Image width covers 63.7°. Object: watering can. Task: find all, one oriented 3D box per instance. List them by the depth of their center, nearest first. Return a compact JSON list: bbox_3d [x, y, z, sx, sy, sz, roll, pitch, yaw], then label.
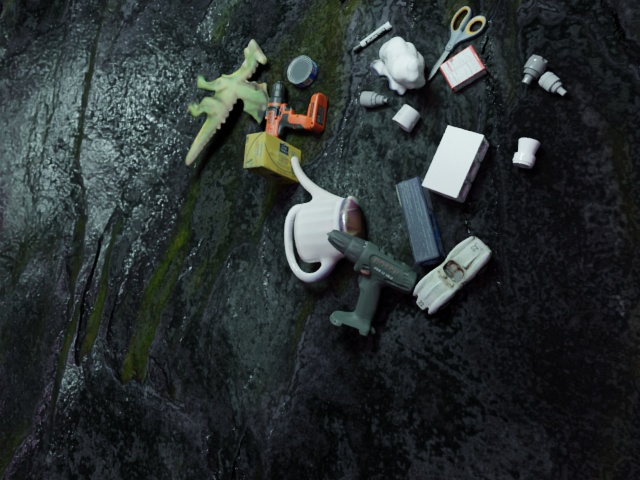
[{"bbox_3d":[0.004,-0.066,1.314,0.223,0.351,0.103,-8,-15,29],"label":"watering can"}]

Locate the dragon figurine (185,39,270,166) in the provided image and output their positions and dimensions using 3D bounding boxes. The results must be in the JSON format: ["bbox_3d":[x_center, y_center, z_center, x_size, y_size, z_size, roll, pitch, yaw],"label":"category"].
[{"bbox_3d":[-0.263,-0.406,1.556,0.243,0.412,0.121,11,-5,29],"label":"dragon figurine"}]

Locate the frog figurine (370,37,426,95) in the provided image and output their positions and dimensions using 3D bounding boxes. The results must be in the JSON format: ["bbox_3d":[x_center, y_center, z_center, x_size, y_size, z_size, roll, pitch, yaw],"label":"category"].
[{"bbox_3d":[0.207,-0.426,1.242,0.123,0.136,0.159,-31,9,-10],"label":"frog figurine"}]
